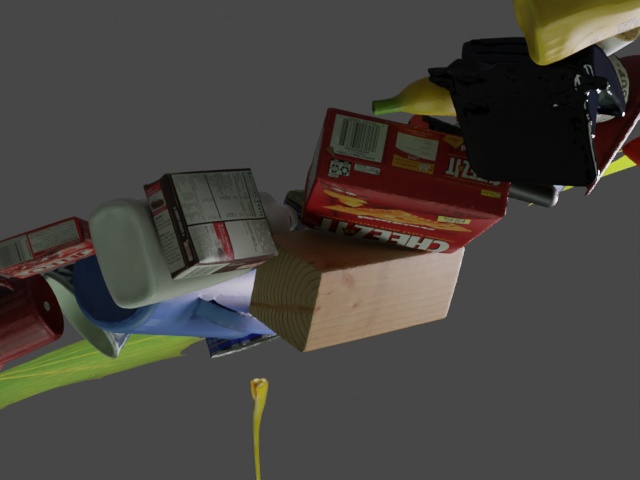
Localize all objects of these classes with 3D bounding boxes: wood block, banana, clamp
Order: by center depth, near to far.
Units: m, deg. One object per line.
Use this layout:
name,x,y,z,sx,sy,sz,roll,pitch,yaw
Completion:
banana,0.118,-0.123,0.939,0.070,0.037,0.197,-1,180,30
wood block,0.040,0.040,1.096,0.205,0.090,0.091,-9,-150,-42
clamp,0.131,-0.067,1.101,0.165,0.036,0.209,-13,152,32

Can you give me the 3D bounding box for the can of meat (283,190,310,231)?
can of meat,-0.008,0.001,1.172,0.057,0.084,0.102,1,-155,-44

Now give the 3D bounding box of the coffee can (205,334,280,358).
coffee can,-0.107,0.064,1.319,0.103,0.140,0.103,-18,172,-3

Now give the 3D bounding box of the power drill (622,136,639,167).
power drill,0.382,-0.142,1.056,0.188,0.057,0.184,-49,164,12

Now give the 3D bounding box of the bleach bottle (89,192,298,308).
bleach bottle,-0.107,-0.008,1.045,0.068,0.102,0.250,-15,-178,36

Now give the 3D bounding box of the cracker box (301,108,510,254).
cracker box,0.071,-0.046,0.984,0.164,0.072,0.214,12,169,-3

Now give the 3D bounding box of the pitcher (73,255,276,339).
pitcher,-0.144,0.048,1.147,0.149,0.145,0.242,-18,170,23

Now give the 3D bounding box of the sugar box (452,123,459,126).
sugar box,0.226,-0.123,1.144,0.175,0.048,0.094,-8,167,-36

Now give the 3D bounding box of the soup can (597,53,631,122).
soup can,0.222,-0.134,0.963,0.102,0.068,0.069,-14,171,-37

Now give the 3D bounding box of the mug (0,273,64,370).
mug,-0.332,0.076,1.132,0.081,0.093,0.117,-23,135,5

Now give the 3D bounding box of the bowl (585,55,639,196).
bowl,0.288,-0.126,1.063,0.162,0.055,0.162,-54,169,-16

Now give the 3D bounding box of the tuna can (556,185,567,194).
tuna can,0.260,-0.092,1.287,0.033,0.086,0.086,-12,170,-30

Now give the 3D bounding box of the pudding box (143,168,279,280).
pudding box,-0.097,-0.017,0.966,0.039,0.090,0.113,-26,169,36

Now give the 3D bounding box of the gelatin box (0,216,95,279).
gelatin box,-0.254,0.008,1.000,0.089,0.030,0.073,-18,173,1

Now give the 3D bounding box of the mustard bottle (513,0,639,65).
mustard bottle,0.228,-0.177,0.712,0.192,0.058,0.096,-20,173,8
